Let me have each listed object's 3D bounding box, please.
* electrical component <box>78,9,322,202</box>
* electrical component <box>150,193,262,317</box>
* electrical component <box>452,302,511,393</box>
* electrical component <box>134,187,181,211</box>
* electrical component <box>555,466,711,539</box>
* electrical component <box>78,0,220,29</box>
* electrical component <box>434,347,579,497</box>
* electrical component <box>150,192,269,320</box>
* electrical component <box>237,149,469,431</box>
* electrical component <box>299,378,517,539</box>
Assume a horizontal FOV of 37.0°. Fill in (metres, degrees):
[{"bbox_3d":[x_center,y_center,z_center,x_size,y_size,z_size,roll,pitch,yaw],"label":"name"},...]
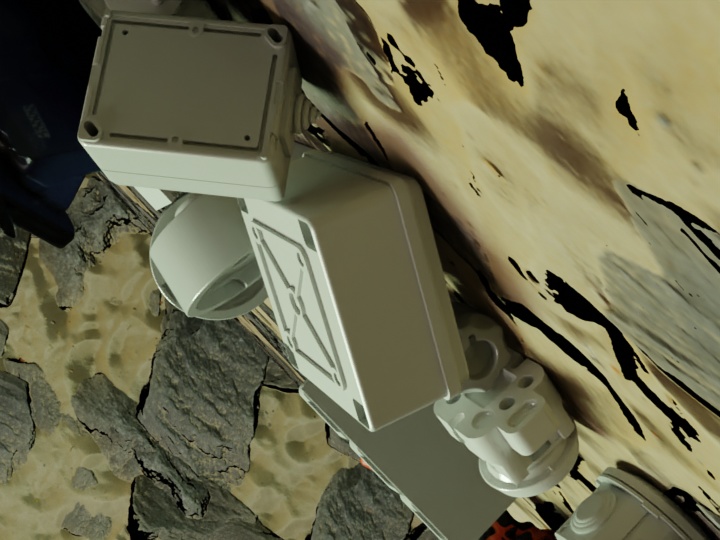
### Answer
[{"bbox_3d":[-0.064,-0.068,0.466,0.096,0.061,0.061,6,165,5],"label":"electrical component"},{"bbox_3d":[-0.091,-0.025,0.723,0.060,0.108,0.108,51,172,7],"label":"electrical component"},{"bbox_3d":[0.047,0.037,0.564,0.043,0.043,0.062,51,170,-29],"label":"electrical component"},{"bbox_3d":[-0.168,-0.108,0.837,0.105,0.060,0.186,48,171,-11],"label":"electrical component"},{"bbox_3d":[0.147,0.147,0.567,0.080,0.051,0.080,44,171,9],"label":"electrical component"},{"bbox_3d":[-0.101,-0.128,0.498,0.077,0.044,0.079,47,174,-10],"label":"electrical component"},{"bbox_3d":[0.080,0.082,0.568,0.057,0.058,0.078,54,168,-29],"label":"electrical component"},{"bbox_3d":[-0.119,-0.018,0.881,0.108,0.108,0.060,49,176,-18],"label":"electrical component"},{"bbox_3d":[-0.006,0.006,0.516,0.109,0.056,0.108,28,138,62],"label":"electrical component"},{"bbox_3d":[0.041,0.103,0.726,0.150,0.089,0.061,46,171,0],"label":"electrical component"}]
